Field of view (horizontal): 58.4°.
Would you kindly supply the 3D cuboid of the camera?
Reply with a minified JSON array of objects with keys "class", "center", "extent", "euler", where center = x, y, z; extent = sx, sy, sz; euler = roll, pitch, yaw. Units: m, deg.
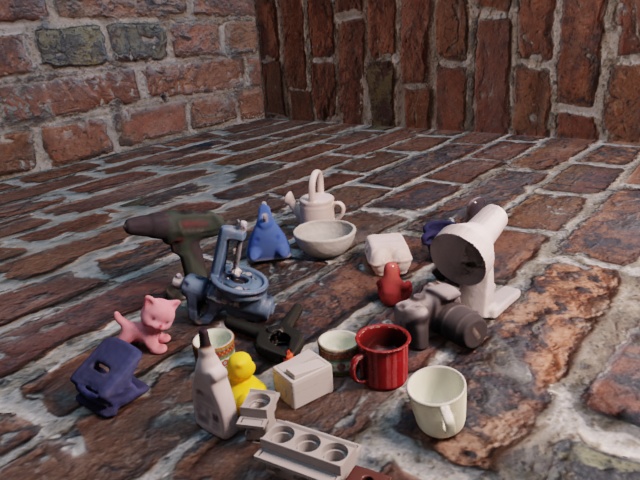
[{"class":"camera","center":[0.229,0.144,1.063],"extent":[0.143,0.101,0.136],"euler":[-15,24,-28]}]

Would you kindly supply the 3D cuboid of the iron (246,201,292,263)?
[{"class":"iron","center":[-0.145,-0.035,1.537],"extent":[0.118,0.141,0.258],"euler":[-6,21,-6]}]

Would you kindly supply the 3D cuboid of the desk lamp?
[{"class":"desk lamp","center":[0.316,0.046,1.149],"extent":[0.117,0.214,0.204],"euler":[14,27,39]}]

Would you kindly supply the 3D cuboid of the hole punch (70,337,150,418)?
[{"class":"hole punch","center":[-0.354,0.227,0.957],"extent":[0.108,0.091,0.101],"euler":[12,26,35]}]

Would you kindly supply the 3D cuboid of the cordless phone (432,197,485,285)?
[{"class":"cordless phone","center":[0.326,-0.001,1.310],"extent":[0.093,0.185,0.148],"euler":[16,29,42]}]

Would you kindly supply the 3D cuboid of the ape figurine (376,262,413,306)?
[{"class":"ape figurine","center":[0.156,0.090,1.230],"extent":[0.077,0.092,0.076],"euler":[10,25,32]}]

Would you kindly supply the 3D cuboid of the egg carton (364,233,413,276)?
[{"class":"egg carton","center":[0.165,0.032,1.412],"extent":[0.107,0.069,0.150],"euler":[-5,21,-3]}]

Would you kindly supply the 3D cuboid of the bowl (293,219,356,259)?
[{"class":"bowl","center":[0.014,0.005,1.500],"extent":[0.167,0.075,0.167],"euler":[-3,21,1]}]

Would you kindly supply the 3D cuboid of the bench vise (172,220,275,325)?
[{"class":"bench vise","center":[-0.203,0.069,1.164],"extent":[0.207,0.220,0.121],"euler":[-7,21,-8]}]

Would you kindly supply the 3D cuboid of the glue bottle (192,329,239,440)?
[{"class":"glue bottle","center":[-0.162,0.210,0.854],"extent":[0.077,0.173,0.037],"euler":[14,27,39]}]

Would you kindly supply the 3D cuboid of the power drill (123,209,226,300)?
[{"class":"power drill","center":[-0.320,0.026,1.311],"extent":[0.230,0.208,0.075],"euler":[-18,25,-34]}]

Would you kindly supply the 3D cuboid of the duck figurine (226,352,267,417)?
[{"class":"duck figurine","center":[-0.127,0.226,0.928],"extent":[0.077,0.086,0.104],"euler":[-8,21,-11]}]

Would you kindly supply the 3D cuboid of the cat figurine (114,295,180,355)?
[{"class":"cat figurine","center":[-0.332,0.156,1.102],"extent":[0.128,0.118,0.067],"euler":[-4,21,-2]}]

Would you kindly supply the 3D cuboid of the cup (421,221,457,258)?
[{"class":"cup","center":[0.290,0.012,1.407],"extent":[0.118,0.095,0.091],"euler":[-20,27,-37]}]

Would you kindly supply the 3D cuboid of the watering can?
[{"class":"watering can","center":[-0.017,-0.102,1.619],"extent":[0.173,0.194,0.101],"euler":[-4,21,-1]}]
